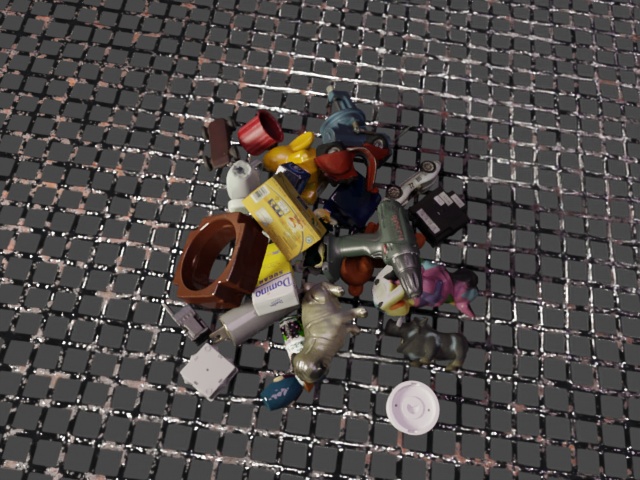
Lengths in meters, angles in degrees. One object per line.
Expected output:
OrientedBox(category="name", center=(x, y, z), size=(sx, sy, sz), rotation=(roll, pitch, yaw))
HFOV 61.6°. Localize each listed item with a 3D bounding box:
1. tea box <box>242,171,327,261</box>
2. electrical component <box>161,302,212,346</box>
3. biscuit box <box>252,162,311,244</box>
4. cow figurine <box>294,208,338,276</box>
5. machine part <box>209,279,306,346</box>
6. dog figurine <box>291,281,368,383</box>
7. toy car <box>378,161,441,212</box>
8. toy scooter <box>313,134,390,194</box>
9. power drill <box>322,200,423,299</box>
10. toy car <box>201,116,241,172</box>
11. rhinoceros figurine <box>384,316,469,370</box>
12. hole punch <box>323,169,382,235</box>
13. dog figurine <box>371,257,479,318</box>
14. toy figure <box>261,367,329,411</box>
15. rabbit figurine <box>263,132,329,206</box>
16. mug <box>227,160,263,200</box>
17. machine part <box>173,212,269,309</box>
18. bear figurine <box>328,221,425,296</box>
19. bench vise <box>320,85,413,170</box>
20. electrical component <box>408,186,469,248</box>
OrientedBox(category="tea box", center=(-0.077, -0.052, 1.170), size=(0.098, 0.068, 0.169), rotation=(-33, 99, 21))
OrientedBox(category="electrical component", center=(-0.292, 0.173, 1.181), size=(0.048, 0.074, 0.119), rotation=(-39, 73, -16))
OrientedBox(category="biscuit box", center=(-0.097, -0.080, 1.239), size=(0.063, 0.059, 0.202), rotation=(35, 113, 10))
OrientedBox(category="cow figurine", center=(-0.004, -0.005, 1.252), size=(0.068, 0.098, 0.167), rotation=(17, 70, -15))
OrientedBox(category="machine part", center=(-0.132, 0.160, 1.194), size=(0.243, 0.079, 0.079), rotation=(-30, 73, -15))
OrientedBox(category="dog figurine", center=(-0.016, 0.189, 1.133), size=(0.173, 0.121, 0.190), rotation=(31, 50, 28))
OrientedBox(category="toy car", center=(0.226, -0.127, 1.334), size=(0.202, 0.073, 0.056), rotation=(-36, 71, -16))
OrientedBox(category="toy scooter", center=(0.080, -0.166, 1.245), size=(0.184, 0.075, 0.135), rotation=(-11, 96, -13))
OrientedBox(category="power drill", center=(0.108, 0.032, 1.139), size=(0.207, 0.086, 0.232), rotation=(-17, 58, 27))
OrientedBox(category="toy car", center=(-0.245, -0.235, 1.327), size=(0.089, 0.053, 0.202), rotation=(-18, 45, 1))
OrientedBox(category="rhinoceros figurine", center=(0.237, 0.225, 1.194), size=(0.190, 0.073, 0.112), rotation=(14, 69, 1))
OrientedBox(category="hole punch", center=(0.082, -0.096, 1.307), size=(0.116, 0.092, 0.142), rotation=(33, 66, 5))
OrientedBox(category="dog figurine", center=(0.248, 0.121, 1.202), size=(0.219, 0.109, 0.191), rotation=(31, 110, -26))
OrientedBox(category="toy figure", center=(-0.051, 0.306, 1.151), size=(0.154, 0.064, 0.058), rotation=(-27, 35, -19))
OrientedBox(category="rabbit figurine", center=(-0.057, -0.192, 1.325), size=(0.173, 0.121, 0.162), rotation=(20, 64, 24))
OrientedBox(category="mug", center=(-0.177, -0.151, 1.300), size=(0.081, 0.107, 0.109), rotation=(43, 74, 11))
OrientedBox(category="machine part", center=(-0.216, 0.047, 1.176), size=(0.201, 0.087, 0.201), rotation=(-7, 59, 40))
OrientedBox(category="bear figurine", center=(0.124, 0.030, 1.237), size=(0.196, 0.132, 0.120), rotation=(-39, 92, -24))
OrientedBox(category="bench vise", center=(0.086, -0.295, 1.359), size=(0.224, 0.128, 0.241), rotation=(-10, 63, -26))
OrientedBox(category="electrical component", center=(0.297, -0.062, 1.322), size=(0.134, 0.058, 0.115), rotation=(-32, 75, -15))
